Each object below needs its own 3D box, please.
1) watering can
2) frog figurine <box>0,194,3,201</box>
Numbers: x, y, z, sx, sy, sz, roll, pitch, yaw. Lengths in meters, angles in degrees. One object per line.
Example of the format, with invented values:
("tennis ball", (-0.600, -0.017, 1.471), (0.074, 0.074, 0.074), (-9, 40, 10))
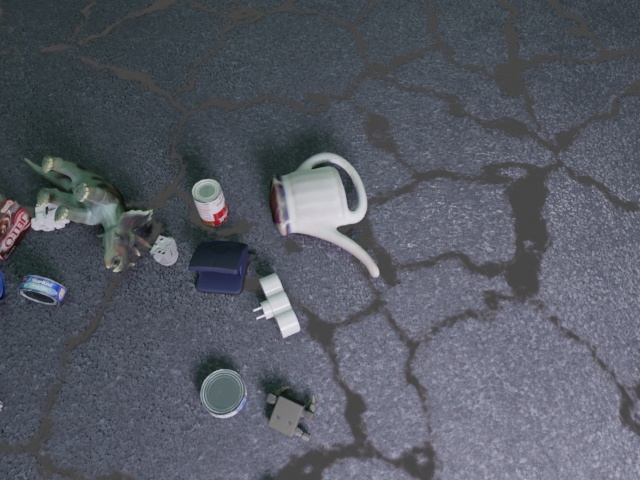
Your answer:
("watering can", (0.004, -0.059, 1.166), (0.224, 0.102, 0.355), (-10, 58, -5))
("frog figurine", (-0.811, -0.091, 1.206), (0.158, 0.120, 0.141), (19, 43, -31))
